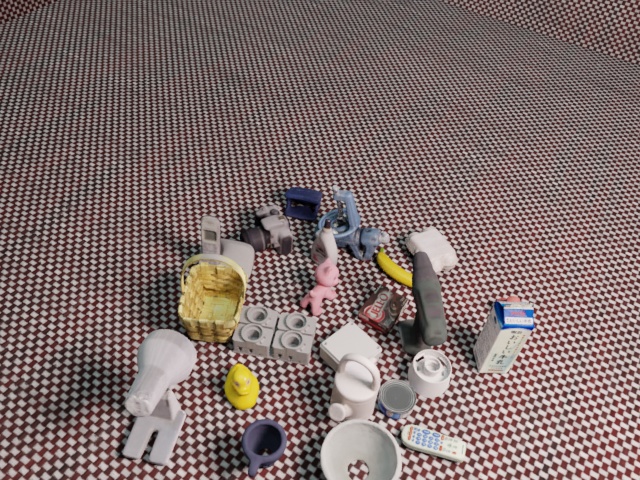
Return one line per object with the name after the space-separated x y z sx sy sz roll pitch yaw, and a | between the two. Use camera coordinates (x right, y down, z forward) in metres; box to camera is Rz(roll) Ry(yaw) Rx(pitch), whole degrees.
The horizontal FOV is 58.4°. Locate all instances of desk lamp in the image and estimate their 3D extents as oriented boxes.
-0.334 0.320 1.179 0.118 0.214 0.203 10 47 4 | desk lamp

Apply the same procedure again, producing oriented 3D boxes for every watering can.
0.077 0.317 1.234 0.101 0.194 0.173 9 47 4 | watering can

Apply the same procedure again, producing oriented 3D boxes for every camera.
-0.158 -0.027 1.601 0.137 0.101 0.143 -17 50 -20 | camera

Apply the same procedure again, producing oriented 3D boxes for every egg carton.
0.310 0.031 1.612 0.107 0.069 0.150 -18 51 -21 | egg carton

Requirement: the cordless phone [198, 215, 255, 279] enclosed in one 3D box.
-0.245 0.019 1.492 0.147 0.185 0.094 7 46 2 | cordless phone

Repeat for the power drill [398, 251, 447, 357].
0.244 0.173 1.376 0.075 0.208 0.229 -2 47 -7 | power drill

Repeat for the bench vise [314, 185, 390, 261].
0.091 -0.057 1.571 0.207 0.220 0.121 4 46 -1 | bench vise

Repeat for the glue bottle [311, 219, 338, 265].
0.014 0.005 1.537 0.078 0.173 0.037 32 52 23 | glue bottle

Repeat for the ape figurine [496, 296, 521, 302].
0.488 0.177 1.476 0.076 0.092 0.078 9 47 3 | ape figurine

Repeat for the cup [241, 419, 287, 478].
-0.118 0.439 1.169 0.091 0.095 0.118 15 47 9 | cup

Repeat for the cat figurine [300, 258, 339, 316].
0.005 0.112 1.474 0.067 0.118 0.128 27 50 19 | cat figurine

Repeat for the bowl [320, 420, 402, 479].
0.081 0.462 1.180 0.167 0.075 0.167 3 47 -3 | bowl

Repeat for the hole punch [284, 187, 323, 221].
-0.051 -0.124 1.710 0.108 0.091 0.101 11 47 5 | hole punch

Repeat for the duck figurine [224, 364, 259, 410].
-0.177 0.317 1.285 0.077 0.086 0.104 -9 48 -14 | duck figurine
